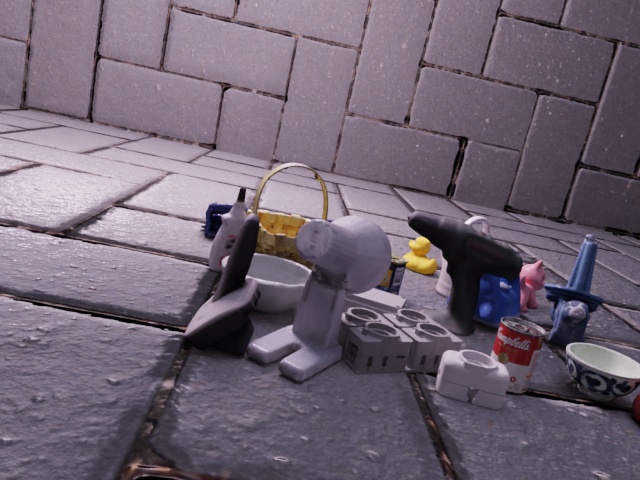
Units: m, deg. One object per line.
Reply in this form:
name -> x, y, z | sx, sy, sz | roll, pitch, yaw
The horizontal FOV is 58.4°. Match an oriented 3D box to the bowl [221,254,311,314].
bowl -> -0.093, 0.082, 0.991 | 0.167, 0.075, 0.167 | 12, 13, -3

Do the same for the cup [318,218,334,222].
cup -> 0.013, 0.005, 1.367 | 0.091, 0.095, 0.118 | 20, 15, 29

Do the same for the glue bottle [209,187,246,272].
glue bottle -> -0.169, -0.021, 1.133 | 0.078, 0.173, 0.037 | 4, 16, -32

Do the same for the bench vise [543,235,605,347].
bench vise -> 0.535, 0.105, 1.163 | 0.121, 0.220, 0.207 | 12, 13, -1

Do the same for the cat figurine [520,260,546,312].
cat figurine -> 0.496, 0.101, 1.366 | 0.067, 0.118, 0.128 | 22, 16, 35

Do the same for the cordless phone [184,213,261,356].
cordless phone -> -0.128, 0.057, 0.821 | 0.094, 0.185, 0.147 | 11, 13, -5

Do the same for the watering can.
watering can -> 0.332, 0.036, 1.318 | 0.172, 0.194, 0.101 | 22, 16, 34

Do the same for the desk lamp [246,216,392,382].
desk lamp -> 0.009, 0.069, 0.836 | 0.117, 0.213, 0.204 | 19, 15, 26

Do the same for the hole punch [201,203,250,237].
hole punch -> -0.228, -0.053, 1.392 | 0.109, 0.091, 0.101 | 9, 14, -17

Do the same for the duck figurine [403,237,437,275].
duck figurine -> 0.264, 0.037, 1.489 | 0.078, 0.086, 0.104 | 1, 17, -39

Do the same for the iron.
iron -> 0.378, 0.098, 1.217 | 0.118, 0.141, 0.259 | 23, 16, 37

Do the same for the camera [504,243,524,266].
camera -> 0.491, 0.066, 1.545 | 0.143, 0.101, 0.136 | 11, 13, -8

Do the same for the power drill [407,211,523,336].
power drill -> 0.257, 0.066, 1.090 | 0.229, 0.208, 0.075 | 12, 13, -1

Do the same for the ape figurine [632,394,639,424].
ape figurine -> 0.517, 0.241, 0.860 | 0.078, 0.092, 0.076 | 7, 14, -21
